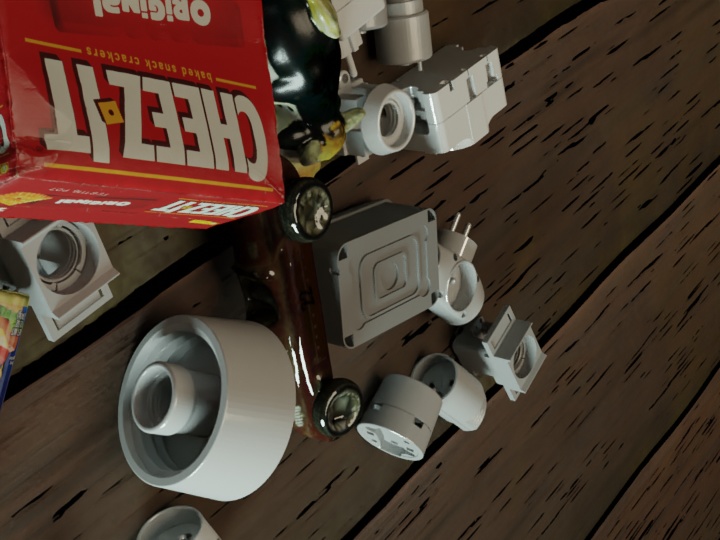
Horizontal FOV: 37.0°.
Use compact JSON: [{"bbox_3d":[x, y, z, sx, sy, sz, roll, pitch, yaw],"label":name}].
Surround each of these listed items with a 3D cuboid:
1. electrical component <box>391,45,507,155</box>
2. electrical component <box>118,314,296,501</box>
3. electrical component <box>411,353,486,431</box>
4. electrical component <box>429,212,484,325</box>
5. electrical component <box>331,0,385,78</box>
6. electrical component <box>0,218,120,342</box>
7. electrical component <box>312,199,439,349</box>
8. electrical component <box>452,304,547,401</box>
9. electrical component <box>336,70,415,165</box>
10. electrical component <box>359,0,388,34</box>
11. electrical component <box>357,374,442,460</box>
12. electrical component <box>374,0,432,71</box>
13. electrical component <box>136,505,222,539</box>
[{"bbox_3d":[0.066,-0.127,0.814,0.089,0.050,0.055,-40,128,-37],"label":"electrical component"},{"bbox_3d":[-0.096,0.077,0.623,0.060,0.108,0.108,18,85,-46],"label":"electrical component"},{"bbox_3d":[0.080,0.104,0.895,0.081,0.043,0.043,40,68,-49],"label":"electrical component"},{"bbox_3d":[0.069,-0.006,0.853,0.077,0.044,0.079,38,69,-48],"label":"electrical component"},{"bbox_3d":[-0.021,-0.157,0.685,0.047,0.066,0.076,-46,132,-34],"label":"electrical component"},{"bbox_3d":[-0.165,-0.010,0.546,0.042,0.064,0.081,-43,130,-38],"label":"electrical component"},{"bbox_3d":[0.000,0.000,0.758,0.113,0.057,0.078,-24,117,-46],"label":"electrical component"},{"bbox_3d":[0.117,0.068,0.916,0.042,0.064,0.081,-54,135,-27],"label":"electrical component"},{"bbox_3d":[0.004,-0.104,0.738,0.048,0.055,0.066,-35,125,-41],"label":"electrical component"},{"bbox_3d":[-0.004,-0.194,0.718,0.040,0.040,0.078,-26,118,-45],"label":"electrical component"},{"bbox_3d":[0.032,0.113,0.831,0.055,0.055,0.047,53,55,-44],"label":"electrical component"},{"bbox_3d":[0.029,-0.180,0.761,0.040,0.040,0.078,-30,121,-43],"label":"electrical component"},{"bbox_3d":[-0.118,0.202,0.673,0.079,0.044,0.077,-43,130,-36],"label":"electrical component"}]
